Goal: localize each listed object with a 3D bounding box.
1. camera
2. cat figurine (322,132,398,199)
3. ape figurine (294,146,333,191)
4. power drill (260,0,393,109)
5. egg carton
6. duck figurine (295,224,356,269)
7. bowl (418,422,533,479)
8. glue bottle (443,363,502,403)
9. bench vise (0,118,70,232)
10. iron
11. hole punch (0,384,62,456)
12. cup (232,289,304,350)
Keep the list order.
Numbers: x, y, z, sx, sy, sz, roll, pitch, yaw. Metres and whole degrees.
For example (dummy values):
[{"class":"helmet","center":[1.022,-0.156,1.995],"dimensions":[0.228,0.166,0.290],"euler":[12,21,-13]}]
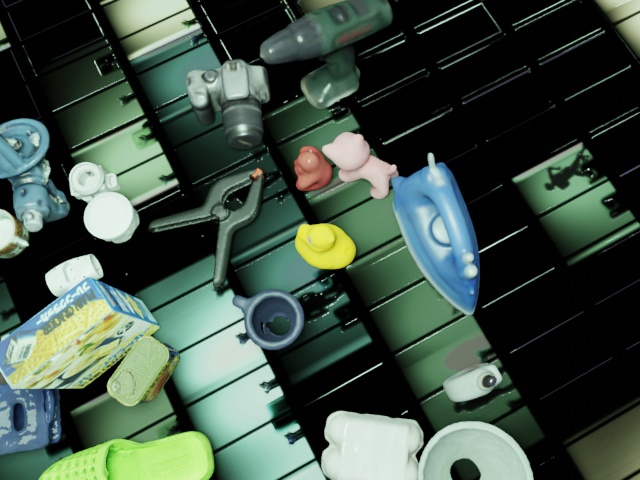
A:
[{"class":"camera","center":[-0.154,-0.231,0.990],"dimensions":[0.143,0.101,0.137],"euler":[-8,76,-1]},{"class":"cat figurine","center":[0.070,-0.134,0.953],"dimensions":[0.127,0.118,0.067],"euler":[25,78,7]},{"class":"ape figurine","center":[-0.017,-0.124,0.965],"dimensions":[0.076,0.092,0.078],"euler":[25,77,7]},{"class":"power drill","center":[0.012,-0.308,0.952],"dimensions":[0.230,0.208,0.075],"euler":[-32,77,-7]},{"class":"egg carton","center":[0.079,0.319,0.863],"dimensions":[0.150,0.069,0.107],"euler":[5,76,2]},{"class":"duck figurine","center":[0.009,0.003,0.936],"dimensions":[0.104,0.086,0.077],"euler":[21,77,6]},{"class":"bowl","center":[0.223,0.355,0.849],"dimensions":[0.167,0.075,0.167],"euler":[0,76,1]},{"class":"glue bottle","center":[0.231,0.207,0.836],"dimensions":[0.078,0.173,0.037],"euler":[-29,77,-6]},{"class":"bench vise","center":[-0.477,-0.126,0.906],"dimensions":[0.121,0.220,0.207],"euler":[-38,78,-8]},{"class":"iron","center":[0.205,-0.011,0.908],"dimensions":[0.118,0.141,0.258],"euler":[-19,76,-4]},{"class":"hole punch","center":[-0.458,0.267,0.872],"dimensions":[0.101,0.091,0.108],"euler":[-10,76,-2]},{"class":"cup","center":[-0.081,0.124,0.902],"dimensions":[0.117,0.095,0.092],"euler":[25,77,7]}]
